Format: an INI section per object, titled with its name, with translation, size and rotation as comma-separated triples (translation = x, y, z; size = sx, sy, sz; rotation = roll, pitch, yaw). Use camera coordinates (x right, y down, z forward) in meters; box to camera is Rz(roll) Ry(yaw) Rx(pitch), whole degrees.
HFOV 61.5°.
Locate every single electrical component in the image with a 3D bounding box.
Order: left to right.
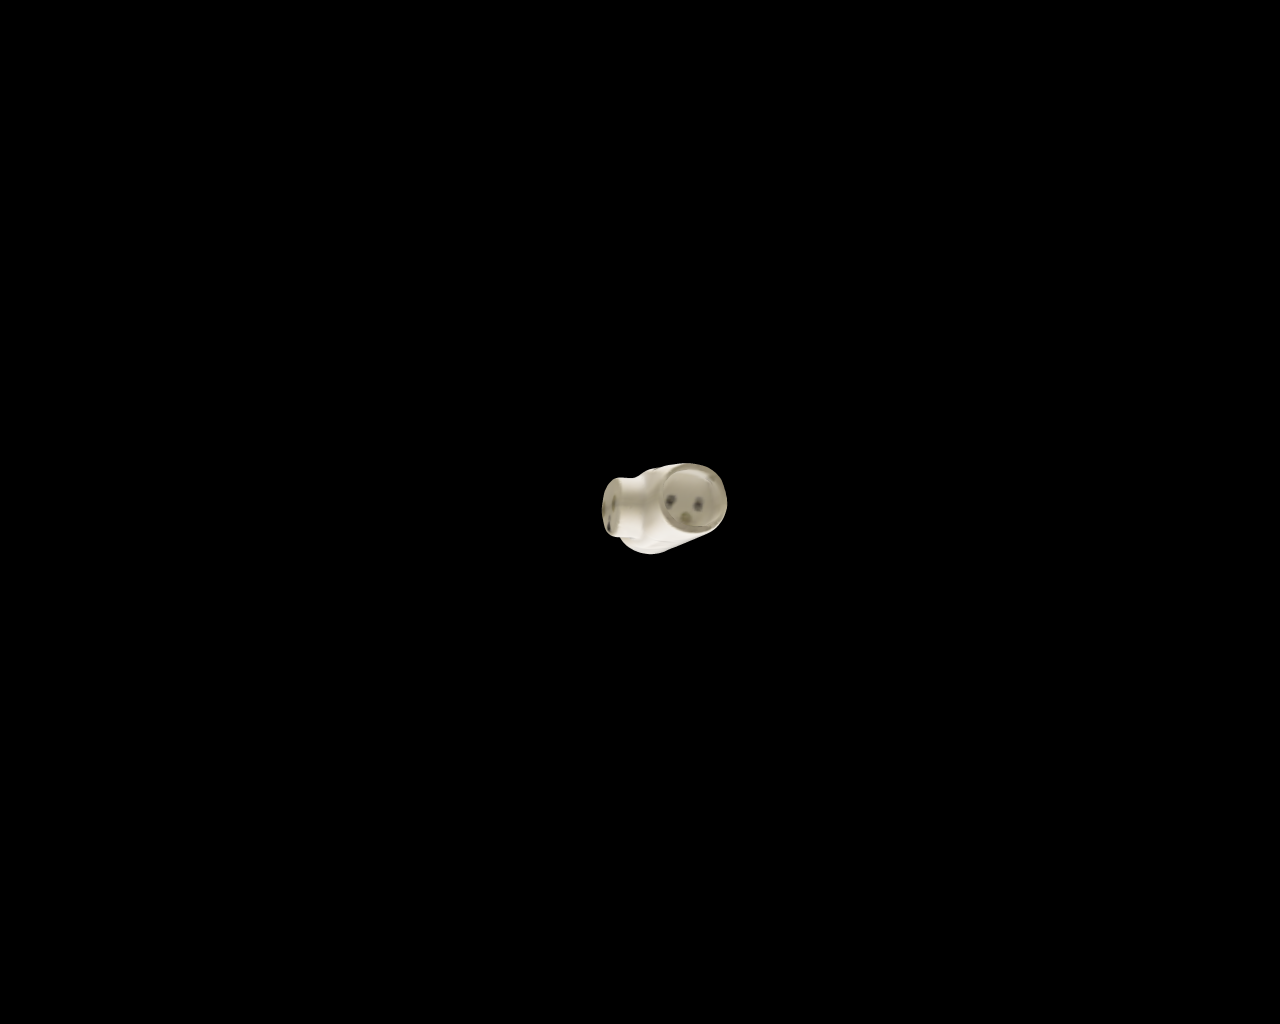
[electrical component]
translation = 0.001, -0.003, 0.650
size = 0.079, 0.043, 0.077
rotation = 4, -12, -19
